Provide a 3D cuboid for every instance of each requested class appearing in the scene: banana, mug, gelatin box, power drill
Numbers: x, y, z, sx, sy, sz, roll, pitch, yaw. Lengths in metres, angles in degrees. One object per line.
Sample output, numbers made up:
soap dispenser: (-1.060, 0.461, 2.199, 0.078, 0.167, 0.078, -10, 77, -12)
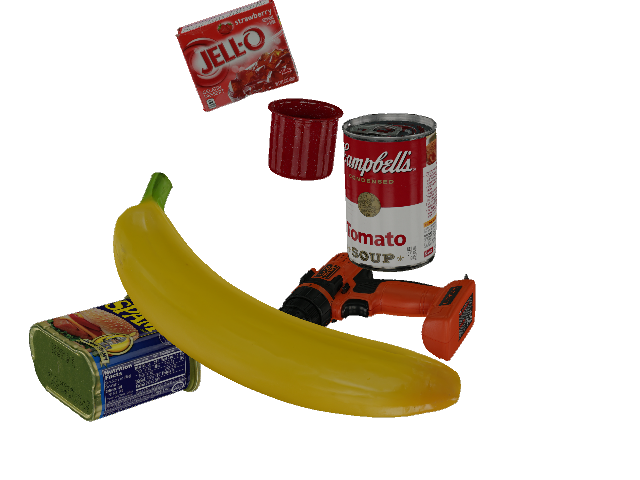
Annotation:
banana: (-0.032, 0.031, 0.485, 0.198, 0.069, 0.037, 34, -24, 25)
mug: (-0.016, -0.128, 1.331, 0.093, 0.081, 0.117, 16, 24, 22)
gelatin box: (-0.072, -0.161, 0.927, 0.089, 0.073, 0.030, -18, 24, 4)
power drill: (0.057, 0.074, 1.121, 0.188, 0.057, 0.184, 10, 29, 23)

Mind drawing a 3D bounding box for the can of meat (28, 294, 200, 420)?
can of meat: (-0.149, 0.082, 0.766, 0.083, 0.057, 0.102, -15, 23, -37)

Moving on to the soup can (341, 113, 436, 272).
soup can: (0.051, -0.036, 0.782, 0.068, 0.102, 0.068, -2, 21, 1)
